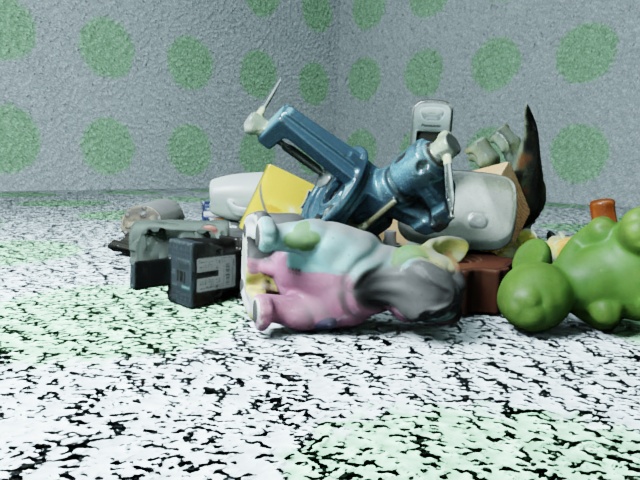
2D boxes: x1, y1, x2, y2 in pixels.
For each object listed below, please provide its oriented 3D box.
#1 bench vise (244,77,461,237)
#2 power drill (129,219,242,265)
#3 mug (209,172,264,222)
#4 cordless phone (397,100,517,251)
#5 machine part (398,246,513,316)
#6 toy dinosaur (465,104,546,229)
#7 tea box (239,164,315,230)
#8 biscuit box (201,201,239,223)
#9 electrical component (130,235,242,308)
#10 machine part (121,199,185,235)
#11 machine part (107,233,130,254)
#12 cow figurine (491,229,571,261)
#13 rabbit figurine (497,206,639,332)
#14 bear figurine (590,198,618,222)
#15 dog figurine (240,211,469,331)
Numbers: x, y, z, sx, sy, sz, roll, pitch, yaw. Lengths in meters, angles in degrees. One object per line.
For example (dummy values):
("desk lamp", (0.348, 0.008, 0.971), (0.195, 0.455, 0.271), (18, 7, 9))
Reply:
("bench vise", (0.030, -0.077, 0.601), (0.240, 0.129, 0.224), (34, -33, -19))
("power drill", (-0.163, 0.006, 0.757), (0.232, 0.085, 0.207), (3, 13, -3))
("mug", (-0.117, -0.059, 0.825), (0.107, 0.080, 0.110), (1, 30, -8))
("cordless phone", (0.174, -0.082, 0.668), (0.147, 0.184, 0.089), (6, 29, 14))
("machine part", (0.148, 0.042, 0.647), (0.179, 0.056, 0.179), (3, 8, 0))
("toy dinosaur", (0.311, -0.078, 0.897), (0.131, 0.192, 0.404), (-39, -5, 0))
("tea box", (-0.016, -0.026, 0.741), (0.169, 0.098, 0.068), (24, 4, -9))
("biscuit box", (-0.180, -0.032, 0.963), (0.063, 0.059, 0.203), (-1, -2, -12))
("electrical component", (-0.141, 0.033, 0.586), (0.048, 0.074, 0.119), (9, 6, 42))
("machine part", (-0.313, -0.036, 1.022), (0.079, 0.079, 0.243), (1, 7, -2))
("machine part", (-0.274, 0.004, 0.894), (0.084, 0.039, 0.139), (1, 8, 36))
("cow figurine", (0.328, 0.016, 0.844), (0.168, 0.068, 0.098), (7, 5, 31))
("rabbit figurine", (0.251, 0.035, 0.534), (0.170, 0.121, 0.159), (-14, 6, -4))
("bear figurine", (0.428, 0.007, 0.713), (0.120, 0.131, 0.196), (3, 2, 21))
("dog figurine", (0.036, 0.033, 0.536), (0.219, 0.108, 0.192), (4, 5, -14))
